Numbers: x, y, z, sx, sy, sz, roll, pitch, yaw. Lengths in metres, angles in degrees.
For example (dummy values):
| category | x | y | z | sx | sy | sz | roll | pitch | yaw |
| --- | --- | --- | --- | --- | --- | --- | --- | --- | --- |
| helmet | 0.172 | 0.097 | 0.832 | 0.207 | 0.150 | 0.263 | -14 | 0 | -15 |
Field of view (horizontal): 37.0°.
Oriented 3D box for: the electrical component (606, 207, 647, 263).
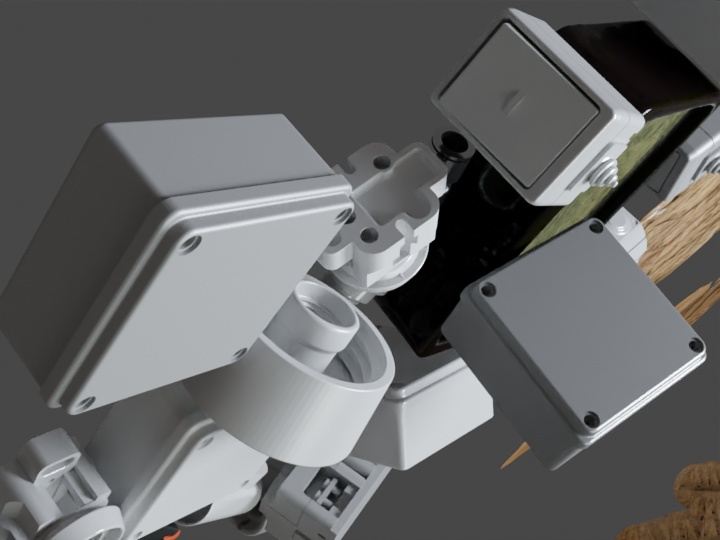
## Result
| category | x | y | z | sx | sy | sz | roll | pitch | yaw |
| --- | --- | --- | --- | --- | --- | --- | --- | --- | --- |
| electrical component | 0.198 | -0.020 | 0.912 | 0.051 | 0.080 | 0.080 | -35 | 162 | -35 |

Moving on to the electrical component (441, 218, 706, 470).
| category | x | y | z | sx | sy | sz | roll | pitch | yaw |
| --- | --- | --- | --- | --- | --- | --- | --- | --- | --- |
| electrical component | 0.123 | 0.040 | 0.623 | 0.109 | 0.108 | 0.056 | -28 | 162 | -29 |

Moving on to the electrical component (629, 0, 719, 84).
| category | x | y | z | sx | sy | sz | roll | pitch | yaw |
| --- | --- | --- | --- | --- | --- | --- | --- | --- | --- |
| electrical component | 0.237 | -0.178 | 0.600 | 0.150 | 0.089 | 0.062 | -48 | 160 | 21 |

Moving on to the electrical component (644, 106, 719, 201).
| category | x | y | z | sx | sy | sz | roll | pitch | yaw |
| --- | --- | --- | --- | --- | --- | --- | --- | --- | --- |
| electrical component | 0.206 | -0.093 | 0.725 | 0.061 | 0.096 | 0.061 | -35 | 161 | -16 |

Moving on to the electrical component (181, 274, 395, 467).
| category | x | y | z | sx | sy | sz | roll | pitch | yaw |
| --- | --- | --- | --- | --- | --- | --- | --- | --- | --- |
| electrical component | -0.033 | 0.040 | 0.547 | 0.060 | 0.108 | 0.108 | -55 | 158 | 22 |

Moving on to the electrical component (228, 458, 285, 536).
| category | x | y | z | sx | sy | sz | roll | pitch | yaw |
| --- | --- | --- | --- | --- | --- | --- | --- | --- | --- |
| electrical component | -0.078 | 0.186 | 0.877 | 0.047 | 0.055 | 0.055 | -11 | 146 | -50 |

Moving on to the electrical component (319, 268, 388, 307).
| category | x | y | z | sx | sy | sz | roll | pitch | yaw |
| --- | --- | --- | --- | --- | --- | --- | --- | --- | --- |
| electrical component | 0.000 | 0.000 | 0.620 | 0.078 | 0.040 | 0.040 | -45 | 162 | 14 |

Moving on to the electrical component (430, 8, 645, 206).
| category | x | y | z | sx | sy | sz | roll | pitch | yaw |
| --- | --- | --- | --- | --- | --- | --- | --- | --- | --- |
| electrical component | 0.091 | -0.076 | 0.535 | 0.061 | 0.096 | 0.061 | -49 | 161 | 23 |

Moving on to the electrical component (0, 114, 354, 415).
| category | x | y | z | sx | sy | sz | roll | pitch | yaw |
| --- | --- | --- | --- | --- | --- | --- | --- | --- | --- |
| electrical component | -0.074 | -0.005 | 0.433 | 0.109 | 0.056 | 0.108 | -15 | 149 | -54 |

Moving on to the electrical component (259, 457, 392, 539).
| category | x | y | z | sx | sy | sz | roll | pitch | yaw |
| --- | --- | --- | --- | --- | --- | --- | --- | --- | --- |
| electrical component | -0.009 | 0.144 | 0.839 | 0.150 | 0.062 | 0.089 | -50 | 169 | -32 |

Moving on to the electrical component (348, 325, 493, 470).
| category | x | y | z | sx | sy | sz | roll | pitch | yaw |
| --- | --- | --- | --- | --- | --- | --- | --- | --- | --- |
| electrical component | 0.019 | 0.084 | 0.738 | 0.109 | 0.109 | 0.056 | -20 | 111 | -47 |

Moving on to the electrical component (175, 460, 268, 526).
| category | x | y | z | sx | sy | sz | roll | pitch | yaw |
| --- | --- | --- | --- | --- | --- | --- | --- | --- | --- |
| electrical component | -0.093 | 0.144 | 0.766 | 0.079 | 0.043 | 0.077 | -45 | 162 | 10 |

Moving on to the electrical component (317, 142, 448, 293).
| category | x | y | z | sx | sy | sz | roll | pitch | yaw |
| --- | --- | --- | --- | --- | --- | --- | --- | --- | --- |
| electrical component | 0.008 | -0.024 | 0.555 | 0.078 | 0.058 | 0.057 | -36 | 158 | -16 |

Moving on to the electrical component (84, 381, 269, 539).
| category | x | y | z | sx | sy | sz | roll | pitch | yaw |
| --- | --- | --- | --- | --- | --- | --- | --- | --- | --- |
| electrical component | -0.094 | 0.091 | 0.618 | 0.109 | 0.056 | 0.108 | -16 | 150 | -52 |

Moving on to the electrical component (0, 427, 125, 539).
| category | x | y | z | sx | sy | sz | roll | pitch | yaw |
| --- | --- | --- | --- | --- | --- | --- | --- | --- | --- |
| electrical component | -0.162 | 0.130 | 0.570 | 0.058 | 0.057 | 0.078 | -21 | 154 | -46 |
